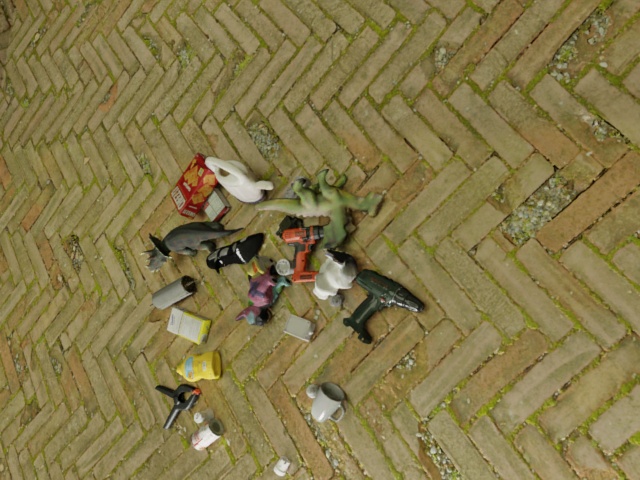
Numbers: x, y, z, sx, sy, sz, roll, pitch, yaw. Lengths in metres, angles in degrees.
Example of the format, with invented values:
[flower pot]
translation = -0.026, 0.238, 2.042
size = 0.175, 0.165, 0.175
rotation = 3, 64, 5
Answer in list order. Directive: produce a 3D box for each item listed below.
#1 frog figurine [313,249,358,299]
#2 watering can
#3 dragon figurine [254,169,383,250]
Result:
[frog figurine]
translation = 0.049, 0.117, 1.619
size = 0.123, 0.157, 0.139
rotation = -7, 27, -46
[watering can]
translation = -0.258, -0.197, 1.805
size = 0.350, 0.105, 0.221
rotation = 26, -12, 31
[dragon figurine]
translation = 0.005, -0.084, 1.664
size = 0.409, 0.246, 0.121
rotation = -22, -15, 8
